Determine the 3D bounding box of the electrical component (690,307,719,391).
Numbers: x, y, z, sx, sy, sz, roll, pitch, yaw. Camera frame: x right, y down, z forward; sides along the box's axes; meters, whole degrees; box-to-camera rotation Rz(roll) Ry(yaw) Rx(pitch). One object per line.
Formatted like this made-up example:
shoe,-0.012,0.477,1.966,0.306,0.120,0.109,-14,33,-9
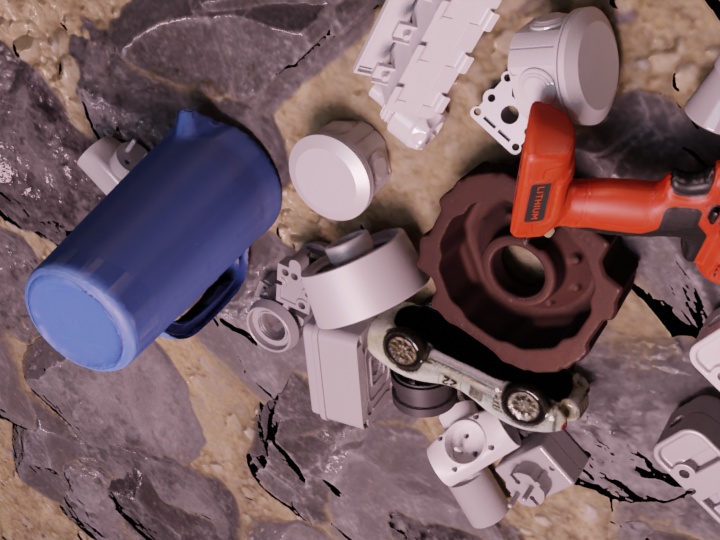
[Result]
electrical component,0.300,0.068,0.799,0.095,0.059,0.053,45,135,1

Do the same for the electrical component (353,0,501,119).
electrical component,0.055,-0.175,0.791,0.079,0.063,0.121,9,139,-22

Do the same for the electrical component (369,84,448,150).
electrical component,0.036,-0.128,0.861,0.062,0.043,0.043,40,135,8

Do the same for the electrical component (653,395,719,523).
electrical component,0.291,0.151,0.864,0.095,0.059,0.053,45,135,1

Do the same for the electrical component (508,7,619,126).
electrical component,0.144,-0.141,0.750,0.051,0.080,0.080,5,123,39

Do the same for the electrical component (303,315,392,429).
electrical component,-0.008,0.083,1.017,0.057,0.078,0.113,13,127,25

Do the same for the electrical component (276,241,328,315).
electrical component,-0.047,0.004,1.004,0.048,0.055,0.066,23,131,21

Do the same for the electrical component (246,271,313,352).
electrical component,-0.074,0.044,1.051,0.078,0.057,0.058,35,134,10

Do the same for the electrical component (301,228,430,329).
electrical component,0.000,0.000,0.935,0.108,0.108,0.060,-15,104,41

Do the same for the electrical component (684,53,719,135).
electrical component,0.249,-0.127,0.712,0.044,0.044,0.065,30,128,15

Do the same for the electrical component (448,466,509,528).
electrical component,0.108,0.205,1.044,0.043,0.043,0.081,-19,108,42

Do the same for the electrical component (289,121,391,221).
electrical component,-0.016,-0.087,0.921,0.080,0.051,0.080,19,129,24

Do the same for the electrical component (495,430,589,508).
electrical component,0.157,0.187,0.973,0.047,0.077,0.066,49,135,-2

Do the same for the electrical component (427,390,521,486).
electrical component,0.098,0.148,1.002,0.077,0.044,0.079,-34,60,16

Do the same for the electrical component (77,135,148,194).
electrical component,-0.232,-0.101,1.070,0.077,0.044,0.079,47,135,-2
